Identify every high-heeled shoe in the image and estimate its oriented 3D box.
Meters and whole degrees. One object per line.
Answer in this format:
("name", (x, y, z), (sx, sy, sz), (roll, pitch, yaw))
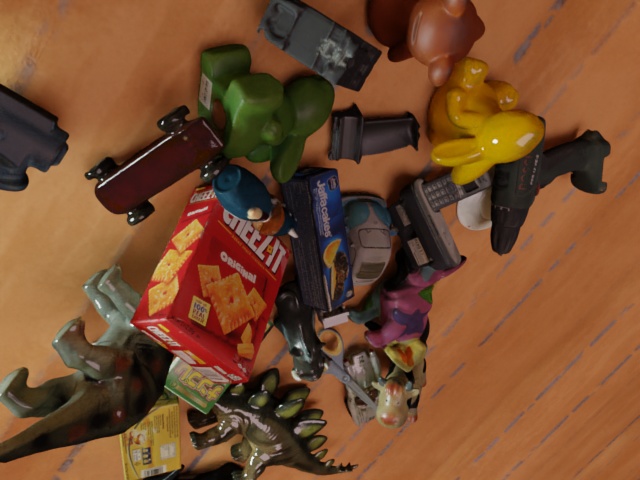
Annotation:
("high-heeled shoe", (-0.236, 0.501, 1.043), (0.248, 0.086, 0.145), (35, 106, -32))

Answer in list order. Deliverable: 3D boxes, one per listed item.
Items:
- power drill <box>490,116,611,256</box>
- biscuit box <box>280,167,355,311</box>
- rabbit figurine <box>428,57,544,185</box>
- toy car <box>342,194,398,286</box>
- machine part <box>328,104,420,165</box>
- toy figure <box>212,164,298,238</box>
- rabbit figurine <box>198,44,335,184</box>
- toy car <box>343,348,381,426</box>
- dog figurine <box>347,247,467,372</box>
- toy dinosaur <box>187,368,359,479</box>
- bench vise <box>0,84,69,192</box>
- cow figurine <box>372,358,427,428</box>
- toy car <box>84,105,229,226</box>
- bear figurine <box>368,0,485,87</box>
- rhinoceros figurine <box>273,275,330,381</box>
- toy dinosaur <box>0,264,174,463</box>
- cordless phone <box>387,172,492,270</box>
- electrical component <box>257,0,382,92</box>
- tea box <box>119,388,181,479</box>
("power drill", (0.378, -0.098, 0.904), (0.207, 0.086, 0.231), (-10, 111, -14))
("biscuit box", (-0.002, -0.002, 0.775), (0.059, 0.063, 0.202), (-26, 115, -40))
("rabbit figurine", (0.224, -0.159, 0.746), (0.162, 0.173, 0.121), (-49, 132, 6))
("toy car", (0.058, 0.016, 0.833), (0.109, 0.103, 0.161), (4, 118, -25))
("machine part", (0.080, -0.153, 0.770), (0.139, 0.039, 0.084), (-7, 119, -18))
("toy figure", (-0.079, -0.043, 0.691), (0.058, 0.064, 0.154), (-5, 155, 24))
("rabbit figurine", (-0.053, -0.150, 0.666), (0.170, 0.121, 0.159), (-15, 132, -34))
("toy car", (0.085, 0.290, 1.058), (0.073, 0.056, 0.201), (-18, 128, -12))
("dog figurine", (0.168, 0.103, 0.938), (0.219, 0.109, 0.191), (-45, 121, 6))
("toy dinosaur", (-0.086, 0.362, 0.998), (0.198, 0.105, 0.470), (-36, 128, 1))
("bench vise", (-0.394, -0.097, 0.539), (0.223, 0.129, 0.240), (30, 98, -38))
("cow figurine", (0.154, 0.274, 1.007), (0.086, 0.195, 0.127), (5, 117, 20))
("toy car", (-0.193, -0.087, 0.639), (0.202, 0.053, 0.089), (-26, 112, 29))
("bear figurine", (0.140, -0.257, 0.625), (0.132, 0.196, 0.120), (-9, 122, -21))
("rhinoceros figurine", (-0.030, 0.143, 0.874), (0.073, 0.112, 0.190), (-19, 120, -15))
("toy dinosaur", (-0.245, 0.154, 0.670), (0.131, 0.405, 0.192), (-29, 115, 35))
("cordless phone", (0.214, -0.041, 0.856), (0.184, 0.089, 0.146), (-24, 86, -24))
("electrical component", (0.006, -0.227, 0.625), (0.115, 0.134, 0.058), (37, 110, 7))
("tea box", (-0.286, 0.315, 0.899), (0.098, 0.068, 0.169), (-5, 122, -22))
